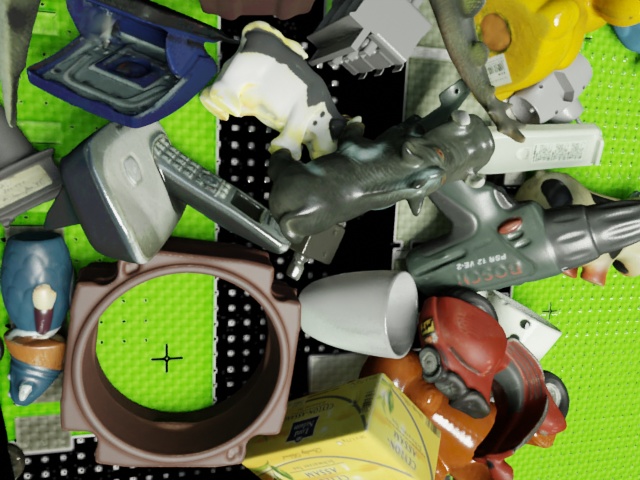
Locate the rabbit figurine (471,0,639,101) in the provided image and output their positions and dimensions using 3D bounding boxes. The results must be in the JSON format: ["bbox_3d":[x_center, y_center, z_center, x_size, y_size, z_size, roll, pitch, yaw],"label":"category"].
[{"bbox_3d":[0.229,-0.227,0.516,0.173,0.162,0.121,-28,95,-27],"label":"rabbit figurine"}]

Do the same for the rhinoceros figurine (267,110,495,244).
[{"bbox_3d":[0.047,-0.058,0.440,0.190,0.112,0.073,-19,107,-9],"label":"rhinoceros figurine"}]

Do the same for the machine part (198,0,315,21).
[{"bbox_3d":[-0.057,-0.271,0.449,0.179,0.056,0.179,0,87,-9],"label":"machine part"}]

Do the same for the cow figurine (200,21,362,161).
[{"bbox_3d":[-0.017,-0.119,0.501,0.167,0.068,0.098,33,84,-19],"label":"cow figurine"}]

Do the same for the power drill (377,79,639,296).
[{"bbox_3d":[0.164,-0.052,0.513,0.232,0.086,0.207,-28,102,32],"label":"power drill"}]

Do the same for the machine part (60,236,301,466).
[{"bbox_3d":[-0.126,0.103,0.501,0.201,0.087,0.200,8,99,-15],"label":"machine part"}]

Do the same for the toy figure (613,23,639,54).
[{"bbox_3d":[0.344,-0.267,0.563,0.089,0.082,0.180,-35,101,-25],"label":"toy figure"}]

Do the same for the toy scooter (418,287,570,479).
[{"bbox_3d":[0.154,0.138,0.498,0.184,0.075,0.135,43,49,-3],"label":"toy scooter"}]

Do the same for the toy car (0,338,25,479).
[{"bbox_3d":[-0.305,0.163,0.469,0.056,0.074,0.201,-7,102,-14],"label":"toy car"}]

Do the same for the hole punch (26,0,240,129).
[{"bbox_3d":[-0.150,-0.148,0.422,0.142,0.116,0.092,22,111,14],"label":"hole punch"}]

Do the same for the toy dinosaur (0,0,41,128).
[{"bbox_3d":[-0.255,-0.304,0.380,0.192,0.131,0.404,-29,112,-8],"label":"toy dinosaur"}]

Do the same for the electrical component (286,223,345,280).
[{"bbox_3d":[-0.001,-0.002,0.533,0.063,0.021,0.094,28,86,-58],"label":"electrical component"}]

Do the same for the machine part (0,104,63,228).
[{"bbox_3d":[-0.277,-0.085,0.451,0.084,0.039,0.138,-30,108,0],"label":"machine part"}]

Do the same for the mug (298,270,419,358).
[{"bbox_3d":[0.038,0.063,0.535,0.107,0.109,0.080,1,115,28],"label":"mug"}]

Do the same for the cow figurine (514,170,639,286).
[{"bbox_3d":[0.306,-0.018,0.599,0.195,0.085,0.127,24,95,-14],"label":"cow figurine"}]

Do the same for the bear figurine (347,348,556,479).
[{"bbox_3d":[0.130,0.180,0.566,0.195,0.132,0.120,43,71,-23],"label":"bear figurine"}]

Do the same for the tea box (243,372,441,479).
[{"bbox_3d":[0.018,0.200,0.519,0.170,0.068,0.098,-31,110,36],"label":"tea box"}]

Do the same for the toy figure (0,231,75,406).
[{"bbox_3d":[-0.249,0.071,0.472,0.058,0.064,0.154,3,101,-11],"label":"toy figure"}]

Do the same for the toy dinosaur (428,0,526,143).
[{"bbox_3d":[0.088,-0.308,0.424,0.105,0.199,0.470,-18,103,-8],"label":"toy dinosaur"}]

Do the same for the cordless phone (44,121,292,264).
[{"bbox_3d":[-0.109,-0.021,0.446,0.184,0.147,0.088,30,112,-12],"label":"cordless phone"}]
